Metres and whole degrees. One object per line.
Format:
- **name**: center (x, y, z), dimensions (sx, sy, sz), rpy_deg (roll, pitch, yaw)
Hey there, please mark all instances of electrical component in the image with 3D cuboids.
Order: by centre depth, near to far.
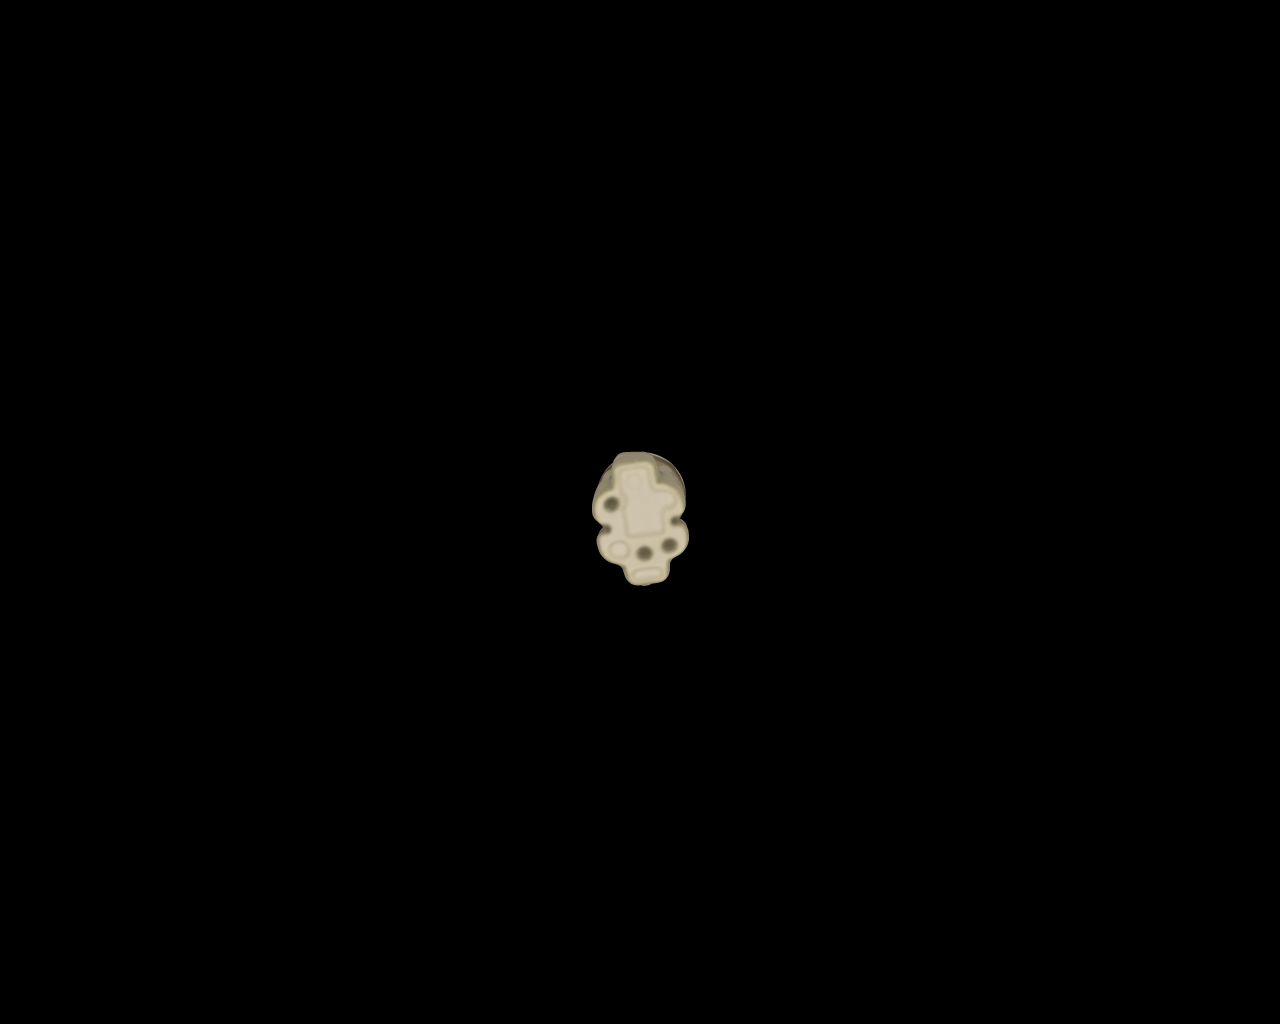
- **electrical component**: center (0.001, -0.003, 0.650), dimensions (0.058, 0.078, 0.057), rpy_deg (-7, 20, 2)
